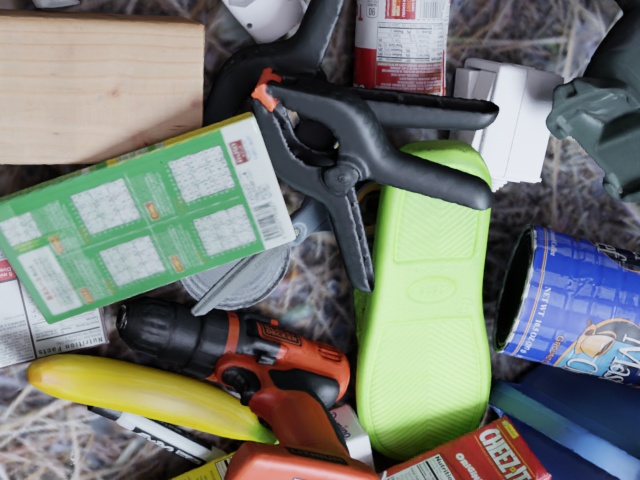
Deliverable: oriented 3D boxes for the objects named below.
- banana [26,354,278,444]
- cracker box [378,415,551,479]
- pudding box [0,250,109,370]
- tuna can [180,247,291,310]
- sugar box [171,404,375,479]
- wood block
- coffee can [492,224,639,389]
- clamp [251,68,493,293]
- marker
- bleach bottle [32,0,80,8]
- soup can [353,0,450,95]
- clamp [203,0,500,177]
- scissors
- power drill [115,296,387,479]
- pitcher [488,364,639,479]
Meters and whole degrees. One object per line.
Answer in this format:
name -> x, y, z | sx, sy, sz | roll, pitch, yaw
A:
banana -> -0.120, 0.110, 0.762 | 0.197, 0.070, 0.037 | 19, 79, -28
cracker box -> 0.065, 0.241, 0.828 | 0.213, 0.072, 0.164 | -22, 140, -13
pudding box -> -0.200, 0.027, 0.733 | 0.090, 0.039, 0.113 | -13, 110, -15
tuna can -> -0.066, 0.005, 0.773 | 0.086, 0.034, 0.086 | -5, 106, -17
sugar box -> -0.043, 0.200, 0.817 | 0.176, 0.048, 0.093 | -22, 130, -14
wood block -> -0.183, -0.100, 0.675 | 0.205, 0.091, 0.090 | -1, 105, -17
coffee can -> 0.214, 0.054, 0.816 | 0.140, 0.103, 0.103 | 15, 100, 1
clamp -> 0.015, -0.039, 0.708 | 0.171, 0.039, 0.120 | 37, 114, -11
marker -> -0.123, 0.143, 0.800 | 0.121, 0.020, 0.020 | 33, 93, -23
bleach bottle -> -0.186, -0.268, 0.644 | 0.102, 0.068, 0.251 | -11, 110, -18
soup can -> 0.058, -0.135, 0.756 | 0.068, 0.069, 0.102 | -3, 105, -17
clamp -> -0.007, -0.111, 0.712 | 0.210, 0.036, 0.164 | -21, 111, 19
scissors -> -0.005, 0.001, 0.769 | 0.096, 0.016, 0.201 | 49, 67, -33
power drill -> -0.045, 0.112, 0.728 | 0.184, 0.188, 0.057 | 17, 114, -24
pitcher -> 0.241, 0.178, 0.805 | 0.149, 0.243, 0.145 | -16, 106, -20
